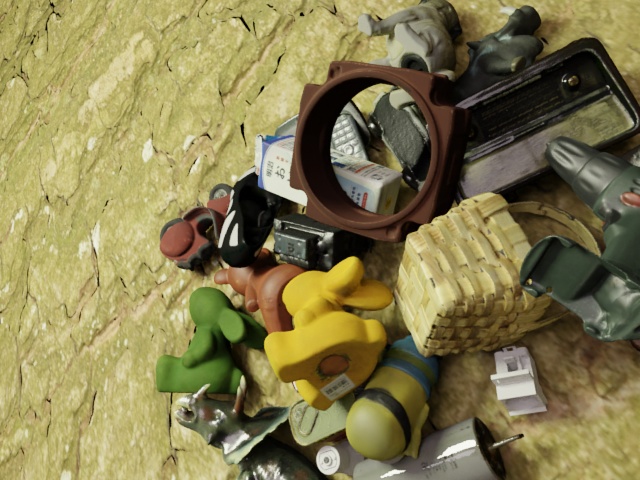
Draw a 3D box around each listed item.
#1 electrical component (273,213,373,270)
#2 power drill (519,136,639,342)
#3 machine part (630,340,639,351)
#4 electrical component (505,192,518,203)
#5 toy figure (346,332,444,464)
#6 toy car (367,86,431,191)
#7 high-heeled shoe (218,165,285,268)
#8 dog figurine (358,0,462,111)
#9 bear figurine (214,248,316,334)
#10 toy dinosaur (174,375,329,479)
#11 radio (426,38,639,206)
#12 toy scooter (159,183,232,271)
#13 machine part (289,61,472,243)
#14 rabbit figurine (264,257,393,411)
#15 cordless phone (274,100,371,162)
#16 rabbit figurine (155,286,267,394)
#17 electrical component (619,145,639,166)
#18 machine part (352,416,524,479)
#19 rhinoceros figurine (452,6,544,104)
[{"bbox_3d":[-0.002,-0.002,0.786,0.115,0.134,0.058,12,109,34],"label":"electrical component"},{"bbox_3d":[0.280,-0.006,0.523,0.232,0.207,0.085,40,136,25],"label":"power drill"},{"bbox_3d":[0.398,0.056,0.564,0.179,0.056,0.179,-10,69,28],"label":"machine part"},{"bbox_3d":[0.232,-0.086,0.738,0.063,0.021,0.094,-23,62,24],"label":"electrical component"},{"bbox_3d":[0.092,0.182,0.654,0.082,0.089,0.180,-2,39,44],"label":"toy figure"},{"bbox_3d":[0.135,-0.148,0.798,0.073,0.056,0.202,-48,52,30],"label":"toy car"},{"bbox_3d":[-0.091,-0.064,0.845,0.145,0.086,0.248,-26,38,63],"label":"high-heeled shoe"},{"bbox_3d":[0.166,-0.281,0.770,0.190,0.121,0.172,-32,65,-27],"label":"dog figurine"},{"bbox_3d":[-0.077,0.084,0.833,0.196,0.120,0.131,4,119,59],"label":"bear figurine"},{"bbox_3d":[-0.040,0.356,0.706,0.405,0.131,0.192,40,97,29],"label":"toy dinosaur"},{"bbox_3d":[0.255,-0.139,0.668,0.230,0.073,0.131,-25,87,13],"label":"radio"},{"bbox_3d":[-0.203,-0.006,0.956,0.184,0.075,0.135,-39,58,10],"label":"toy scooter"},{"bbox_3d":[0.068,-0.108,0.656,0.202,0.087,0.200,19,108,28],"label":"machine part"},{"bbox_3d":[0.004,0.091,0.663,0.162,0.121,0.173,-44,31,9],"label":"rabbit figurine"},{"bbox_3d":[0.020,-0.124,0.859,0.147,0.088,0.184,-24,78,24],"label":"cordless phone"},{"bbox_3d":[-0.172,0.155,0.850,0.159,0.121,0.170,-6,73,24],"label":"rabbit figurine"},{"bbox_3d":[0.398,-0.085,0.622,0.078,0.045,0.102,-45,48,46],"label":"electrical component"},{"bbox_3d":[0.128,0.277,0.643,0.243,0.079,0.079,-30,60,21],"label":"machine part"},{"bbox_3d":[0.245,-0.238,0.759,0.190,0.073,0.112,-51,44,9],"label":"rhinoceros figurine"}]
